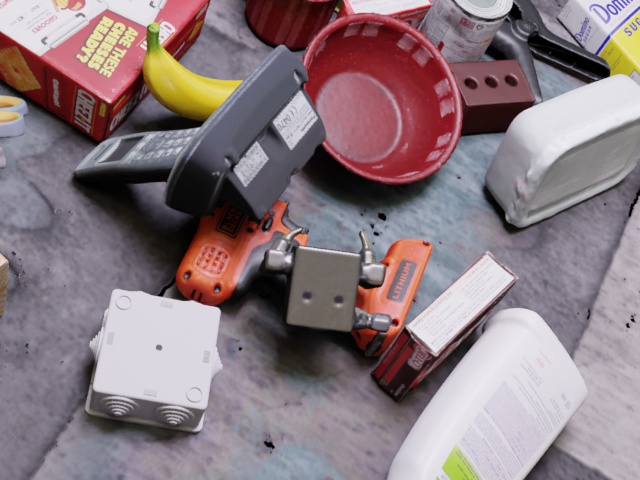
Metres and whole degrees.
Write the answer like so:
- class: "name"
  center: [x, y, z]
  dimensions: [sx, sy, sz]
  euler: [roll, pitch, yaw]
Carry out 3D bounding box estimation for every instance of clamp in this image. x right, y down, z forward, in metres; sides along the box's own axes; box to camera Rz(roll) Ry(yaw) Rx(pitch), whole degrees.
- class: "clamp"
  center: [0.201, -0.198, 1.082]
  dimensions: [0.171, 0.039, 0.120]
  euler: [43, 51, 14]

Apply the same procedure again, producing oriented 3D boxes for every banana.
- class: "banana"
  center: [-0.083, -0.131, 0.922]
  dimensions: [0.197, 0.070, 0.037]
  euler: [8, 44, -48]

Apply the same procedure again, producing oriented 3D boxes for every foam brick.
- class: "foam brick"
  center: [0.154, -0.136, 1.022]
  dimensions: [0.078, 0.051, 0.053]
  euler: [-7, 63, -21]

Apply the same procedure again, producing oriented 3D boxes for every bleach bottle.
- class: "bleach bottle"
  center: [0.102, 0.166, 0.812]
  dimensions: [0.250, 0.068, 0.102]
  euler: [-42, 101, -31]

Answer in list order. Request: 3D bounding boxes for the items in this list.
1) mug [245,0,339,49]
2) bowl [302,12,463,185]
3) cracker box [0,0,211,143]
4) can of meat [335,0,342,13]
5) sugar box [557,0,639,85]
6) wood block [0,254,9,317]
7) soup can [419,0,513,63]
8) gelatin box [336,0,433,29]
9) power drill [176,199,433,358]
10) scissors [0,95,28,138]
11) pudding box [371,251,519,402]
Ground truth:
- class: "mug"
  center: [-0.033, -0.240, 1.004]
  dimensions: [0.117, 0.082, 0.093]
  euler: [29, 56, 0]
- class: "bowl"
  center: [0.046, -0.120, 0.962]
  dimensions: [0.161, 0.055, 0.162]
  euler: [7, 73, -23]
- class: "cracker box"
  center: [-0.228, -0.206, 0.928]
  dimensions: [0.213, 0.072, 0.164]
  euler: [33, 57, 2]
- class: "can of meat"
  center: [0.024, -0.282, 1.063]
  dimensions: [0.102, 0.057, 0.083]
  euler: [39, 59, 7]
- class: "sugar box"
  center: [0.342, -0.199, 1.123]
  dimensions: [0.093, 0.048, 0.176]
  euler: [-27, 73, -29]
- class: "wood block"
  center: [-0.330, -0.007, 0.766]
  dimensions: [0.206, 0.090, 0.090]
  euler: [42, 57, 8]
- class: "soup can"
  center: [0.134, -0.204, 1.025]
  dimensions: [0.068, 0.102, 0.068]
  euler: [8, 58, -13]
- class: "gelatin box"
  center: [0.053, -0.202, 1.014]
  dimensions: [0.089, 0.073, 0.030]
  euler: [-19, 69, -27]
- class: "power drill"
  center: [-0.006, 0.001, 0.887]
  dimensions: [0.187, 0.057, 0.184]
  euler: [24, 60, 0]
- class: "scissors"
  center: [-0.327, -0.106, 0.863]
  dimensions: [0.202, 0.016, 0.096]
  euler: [8, 22, 9]
- class: "pudding box"
  center: [0.100, 0.070, 0.859]
  dimensions: [0.039, 0.090, 0.113]
  euler: [43, 57, 10]
